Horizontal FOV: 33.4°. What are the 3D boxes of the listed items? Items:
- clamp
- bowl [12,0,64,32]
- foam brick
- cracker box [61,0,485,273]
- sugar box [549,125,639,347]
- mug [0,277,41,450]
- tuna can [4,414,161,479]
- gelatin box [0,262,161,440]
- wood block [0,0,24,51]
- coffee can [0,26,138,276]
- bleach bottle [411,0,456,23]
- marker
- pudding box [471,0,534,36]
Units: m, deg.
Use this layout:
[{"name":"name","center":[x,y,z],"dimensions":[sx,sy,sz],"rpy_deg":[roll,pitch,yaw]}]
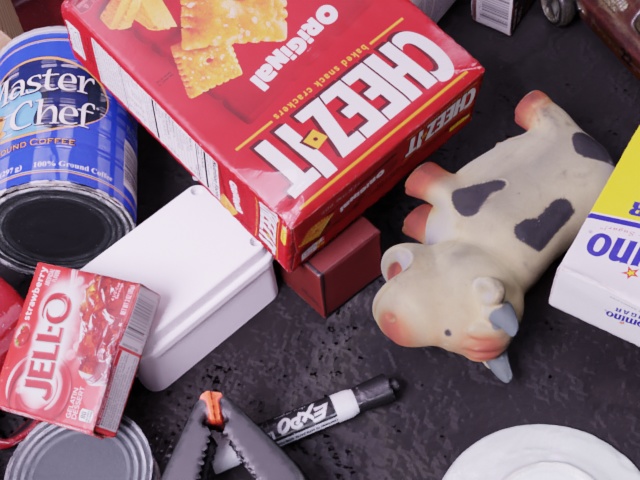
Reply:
[{"name":"clamp","center":[-0.050,0.185,0.566],"dimensions":[0.164,0.036,0.210],"rpy_deg":[-17,63,-6]},{"name":"bowl","center":[-0.226,-0.186,0.848],"dimensions":[0.162,0.055,0.162],"rpy_deg":[-3,54,4]},{"name":"foam brick","center":[-0.005,0.001,0.692],"dimensions":[0.051,0.053,0.078],"rpy_deg":[-38,60,-19]},{"name":"cracker box","center":[-0.031,-0.113,0.668],"dimensions":[0.164,0.072,0.214],"rpy_deg":[-40,73,-17]},{"name":"sugar box","center":[0.212,-0.019,0.617],"dimensions":[0.093,0.048,0.176],"rpy_deg":[25,59,18]},{"name":"mug","center":[-0.213,0.074,0.647],"dimensions":[0.117,0.093,0.081],"rpy_deg":[45,57,-4]},{"name":"tuna can","center":[-0.135,0.142,0.616],"dimensions":[0.086,0.034,0.086],"rpy_deg":[-3,54,4]},{"name":"gelatin box","center":[-0.141,0.063,0.615],"dimensions":[0.073,0.030,0.089],"rpy_deg":[10,75,24]},{"name":"wood block","center":[-0.324,-0.130,0.752],"dimensions":[0.206,0.090,0.090],"rpy_deg":[-30,66,8]},{"name":"coffee can","center":[-0.174,-0.059,0.722],"dimensions":[0.103,0.103,0.140],"rpy_deg":[-7,54,1]},{"name":"bleach bottle","center":[0.044,-0.162,0.772],"dimensions":[0.068,0.102,0.250],"rpy_deg":[28,62,15]},{"name":"marker","center":[-0.009,0.108,0.635],"dimensions":[0.121,0.020,0.020],"rpy_deg":[-21,55,-8]},{"name":"pudding box","center":[0.151,-0.226,0.798],"dimensions":[0.039,0.113,0.090],"rpy_deg":[27,62,19]}]
